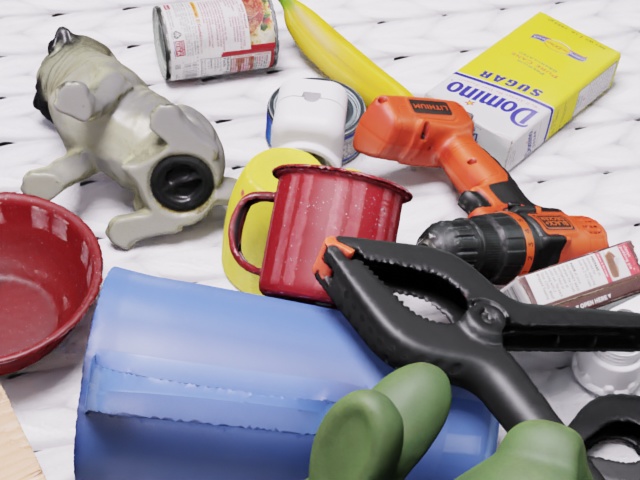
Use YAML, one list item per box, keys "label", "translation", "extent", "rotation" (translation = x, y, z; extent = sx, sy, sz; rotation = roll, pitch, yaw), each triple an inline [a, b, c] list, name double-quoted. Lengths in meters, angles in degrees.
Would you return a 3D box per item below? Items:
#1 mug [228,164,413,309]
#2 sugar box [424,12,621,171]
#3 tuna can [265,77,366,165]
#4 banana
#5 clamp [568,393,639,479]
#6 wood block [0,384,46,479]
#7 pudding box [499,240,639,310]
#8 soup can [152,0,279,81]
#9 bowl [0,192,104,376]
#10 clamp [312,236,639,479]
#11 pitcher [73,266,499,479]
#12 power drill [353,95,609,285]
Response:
- label: "mug"
  translation: [-0.005, 0.001, 0.687]
  extent: [0.117, 0.093, 0.081]
  rotation: [9, 82, 15]
- label: "sugar box"
  translation: [0.179, -0.134, 0.944]
  extent: [0.093, 0.048, 0.176]
  rotation: [34, 51, 25]
- label: "tuna can"
  translation: [-0.003, -0.100, 0.904]
  extent: [0.086, 0.034, 0.086]
  rotation: [2, 45, -3]
- label: "banana"
  translation: [0.025, -0.152, 0.940]
  extent: [0.198, 0.069, 0.037]
  rotation: [44, 100, 25]
- label: "clamp"
  translation: [0.231, 0.137, 0.685]
  extent: [0.171, 0.039, 0.120]
  rotation: [-17, 44, -13]
- label: "wood block"
  translation: [-0.252, 0.171, 0.577]
  extent: [0.205, 0.090, 0.091]
  rotation: [-20, 51, -23]
- label: "pudding box"
  translation: [0.153, 0.044, 0.719]
  extent: [0.090, 0.114, 0.039]
  rotation: [-17, 78, -20]
- label: "soup can"
  translation: [-0.094, -0.182, 0.955]
  extent: [0.102, 0.068, 0.068]
  rotation: [-10, 47, -14]
- label: "bowl"
  translation: [-0.228, 0.040, 0.732]
  extent: [0.162, 0.055, 0.162]
  rotation: [2, 45, -2]
- label: "clamp"
  translation: [0.090, 0.062, 0.591]
  extent: [0.210, 0.036, 0.164]
  rotation: [23, 39, 1]
- label: "pitcher"
  translation: [-0.020, 0.097, 0.634]
  extent: [0.243, 0.145, 0.149]
  rotation: [8, 39, -2]
- label: "power drill"
  translation: [0.104, -0.035, 0.800]
  extent: [0.184, 0.057, 0.188]
  rotation: [1, 40, -41]
